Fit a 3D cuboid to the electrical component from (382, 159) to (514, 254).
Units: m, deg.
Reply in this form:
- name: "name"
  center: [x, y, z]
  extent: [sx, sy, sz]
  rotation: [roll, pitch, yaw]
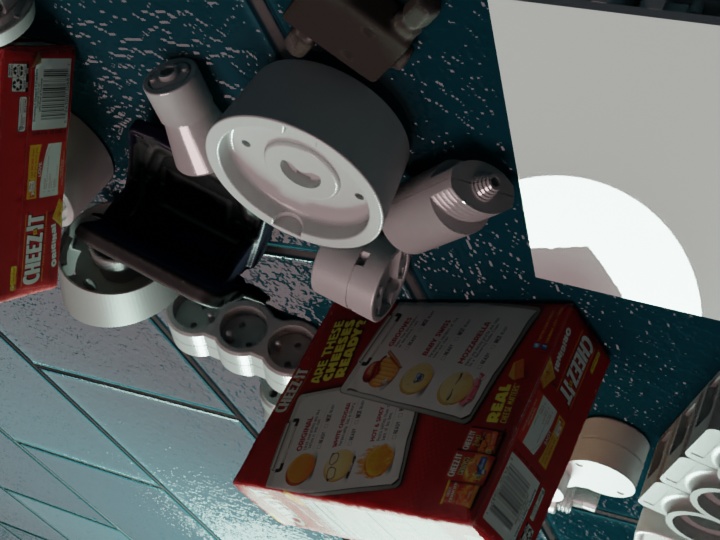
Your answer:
- name: "electrical component"
  center: [0.051, -0.038, 0.603]
  extent: [0.043, 0.043, 0.081]
  rotation: [38, 151, -19]

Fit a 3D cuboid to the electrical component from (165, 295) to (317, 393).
- name: "electrical component"
  center: [-0.094, 0.064, 0.899]
  extent: [0.138, 0.052, 0.073]
  rotation: [21, 152, 12]

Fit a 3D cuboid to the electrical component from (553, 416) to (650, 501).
- name: "electrical component"
  center: [0.141, 0.148, 0.807]
  extent: [0.138, 0.073, 0.052]
  rotation: [3, 144, 39]

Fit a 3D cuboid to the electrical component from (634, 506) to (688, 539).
- name: "electrical component"
  center: [0.256, 0.188, 0.786]
  extent: [0.095, 0.059, 0.053]
  rotation: [17, 151, 21]

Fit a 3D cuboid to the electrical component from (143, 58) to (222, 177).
- name: "electrical component"
  center: [-0.104, -0.095, 0.650]
  extent: [0.044, 0.044, 0.065]
  rotation: [11, 143, 30]

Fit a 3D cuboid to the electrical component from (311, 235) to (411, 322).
- name: "electrical component"
  center: [0.000, 0.000, 0.704]
  extent: [0.047, 0.055, 0.055]
  rotation: [23, 152, 18]

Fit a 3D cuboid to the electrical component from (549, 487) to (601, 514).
- name: "electrical component"
  center: [0.163, 0.177, 0.869]
  extent: [0.062, 0.043, 0.043]
  rotation: [18, 151, 16]

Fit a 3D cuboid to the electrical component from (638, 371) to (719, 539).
- name: "electrical component"
  center: [0.247, 0.126, 0.687]
  extent: [0.089, 0.061, 0.150]
  rotation: [23, 152, 9]

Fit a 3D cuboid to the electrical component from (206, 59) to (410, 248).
- name: "electrical component"
  center: [-0.024, -0.069, 0.599]
  extent: [0.108, 0.060, 0.108]
  rotation: [22, 152, 12]

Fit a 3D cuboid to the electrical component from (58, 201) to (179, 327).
- name: "electrical component"
  center: [-0.181, -0.003, 0.818]
  extent: [0.099, 0.099, 0.064]
  rotation: [21, 146, 14]

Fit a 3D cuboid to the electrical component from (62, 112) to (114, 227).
- name: "electrical component"
  center: [-0.243, -0.076, 0.784]
  extent: [0.108, 0.060, 0.108]
  rotation: [22, 152, 12]

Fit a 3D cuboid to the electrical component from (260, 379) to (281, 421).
- name: "electrical component"
  center: [-0.067, 0.116, 0.973]
  extent: [0.045, 0.045, 0.055]
  rotation: [22, 151, 12]

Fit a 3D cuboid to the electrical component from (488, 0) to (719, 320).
- name: "electrical component"
  center: [0.128, -0.062, 0.474]
  extent: [0.105, 0.060, 0.186]
  rotation: [14, 150, 25]

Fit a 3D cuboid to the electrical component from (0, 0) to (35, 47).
- name: "electrical component"
  center: [-0.223, -0.165, 0.621]
  extent: [0.078, 0.058, 0.057]
  rotation: [15, 147, 22]
